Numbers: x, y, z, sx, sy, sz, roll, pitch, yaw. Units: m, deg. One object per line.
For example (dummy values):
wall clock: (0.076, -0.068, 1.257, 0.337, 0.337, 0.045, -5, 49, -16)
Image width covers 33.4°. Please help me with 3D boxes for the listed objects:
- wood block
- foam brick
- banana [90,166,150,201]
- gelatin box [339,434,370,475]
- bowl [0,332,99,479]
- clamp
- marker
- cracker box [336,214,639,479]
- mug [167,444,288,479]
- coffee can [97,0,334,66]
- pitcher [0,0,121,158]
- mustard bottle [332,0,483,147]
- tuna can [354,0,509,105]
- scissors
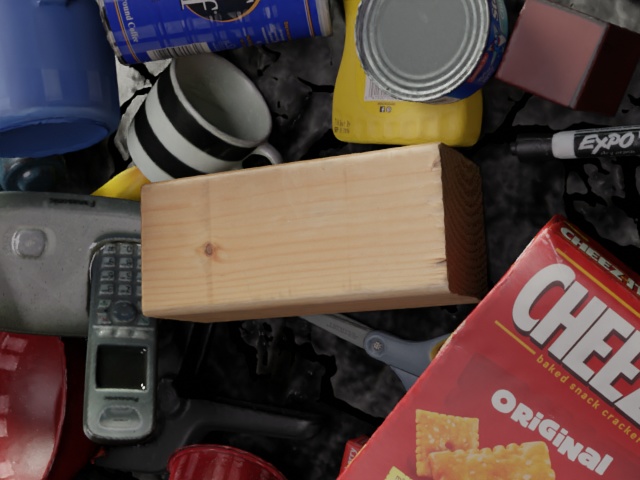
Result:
wood block: (-0.005, 0.001, 0.688, 0.206, 0.090, 0.091, -6, 81, 24)
foam brick: (0.147, -0.106, 0.619, 0.051, 0.078, 0.053, 28, 106, 28)
banana: (-0.199, -0.011, 0.829, 0.198, 0.069, 0.037, -20, 76, 12)
gelatin box: (0.045, 0.188, 0.725, 0.073, 0.030, 0.089, 19, 102, 27)
bowl: (-0.213, 0.133, 0.837, 0.162, 0.055, 0.162, -19, 65, 48)
clamp: (-0.103, 0.104, 0.801, 0.210, 0.036, 0.164, -31, 71, 29)
marker: (0.173, -0.059, 0.641, 0.121, 0.020, 0.020, -1, 93, 30)
cracker box: (0.132, 0.119, 0.625, 0.164, 0.072, 0.214, 40, 109, 9)
mug: (-0.070, 0.209, 0.750, 0.093, 0.081, 0.117, -2, 136, 19)
coffee can: (-0.067, -0.174, 0.694, 0.140, 0.103, 0.103, -8, 89, 3)
pitcher: (-0.202, -0.187, 0.728, 0.145, 0.149, 0.243, -12, 82, 11)
mustard bottle: (0.058, -0.156, 0.677, 0.096, 0.058, 0.191, 6, 97, 34)
tuna can: (0.065, -0.122, 0.619, 0.086, 0.033, 0.086, 1, 92, 33)
scissors: (0.047, 0.092, 0.726, 0.202, 0.016, 0.096, 6, 97, 30)
